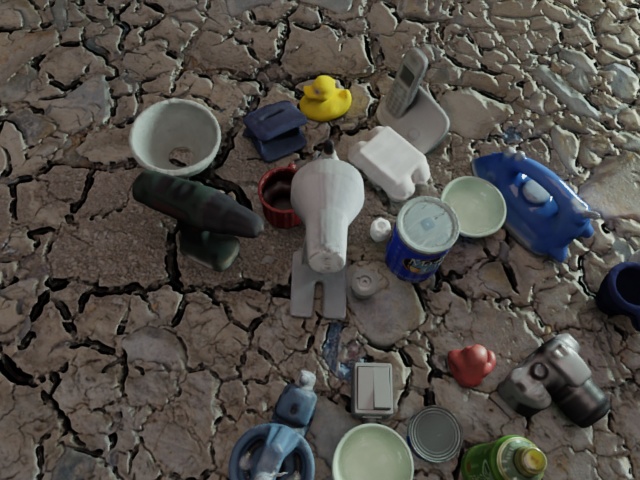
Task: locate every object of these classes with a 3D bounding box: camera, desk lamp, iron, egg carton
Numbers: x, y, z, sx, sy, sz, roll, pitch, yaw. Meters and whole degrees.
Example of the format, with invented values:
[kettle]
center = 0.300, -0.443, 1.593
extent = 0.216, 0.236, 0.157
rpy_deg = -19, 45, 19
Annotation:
[camera]
center = 0.385, 0.236, 0.913
extent = 0.143, 0.101, 0.136
rpy_deg = -34, 72, -16
[desk lamp]
center = 0.009, 0.003, 0.933
extent = 0.118, 0.213, 0.203
rpy_deg = 2, 66, -2
[iron]
center = 0.384, -0.091, 1.036
extent = 0.119, 0.141, 0.258
rpy_deg = -38, 73, -17
[egg carton]
center = 0.131, -0.145, 1.085
extent = 0.150, 0.069, 0.107
rpy_deg = 42, 70, 14

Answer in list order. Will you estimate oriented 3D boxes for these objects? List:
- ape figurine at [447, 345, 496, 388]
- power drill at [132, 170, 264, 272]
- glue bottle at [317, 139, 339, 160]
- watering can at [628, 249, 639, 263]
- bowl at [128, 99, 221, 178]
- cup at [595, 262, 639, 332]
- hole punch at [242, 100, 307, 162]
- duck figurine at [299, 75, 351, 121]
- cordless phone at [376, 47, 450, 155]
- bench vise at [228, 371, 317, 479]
[ape figurine]
center = 0.248, 0.196, 0.928
extent = 0.077, 0.092, 0.076
rpy_deg = 22, 67, 7
[power drill]
center = -0.189, -0.027, 0.939
extent = 0.229, 0.208, 0.076
rpy_deg = 24, 67, 8
[glue bottle]
center = 0.014, -0.124, 1.012
extent = 0.078, 0.173, 0.037
rpy_deg = 31, 68, 11
[watering can]
center = 0.616, 0.018, 0.972
extent = 0.101, 0.194, 0.172
rpy_deg = -13, 67, -9
[bowl]
center = -0.266, -0.176, 1.073
extent = 0.167, 0.075, 0.167
rpy_deg = 1, 66, -3
[cup]
center = 0.521, 0.107, 0.982
extent = 0.091, 0.095, 0.117
rpy_deg = -3, 66, -4
[hole punch]
center = -0.088, -0.220, 1.094
extent = 0.109, 0.091, 0.101
rpy_deg = -27, 70, -14
[duck figurine]
center = 0.012, -0.289, 1.133
extent = 0.104, 0.086, 0.077
rpy_deg = -8, 67, -6
[cordless phone]
center = 0.184, -0.257, 1.074
extent = 0.094, 0.185, 0.147
rpy_deg = -36, 72, -17
[bench vise]
center = -0.065, 0.280, 0.803
extent = 0.121, 0.220, 0.207
rpy_deg = 4, 66, -1
